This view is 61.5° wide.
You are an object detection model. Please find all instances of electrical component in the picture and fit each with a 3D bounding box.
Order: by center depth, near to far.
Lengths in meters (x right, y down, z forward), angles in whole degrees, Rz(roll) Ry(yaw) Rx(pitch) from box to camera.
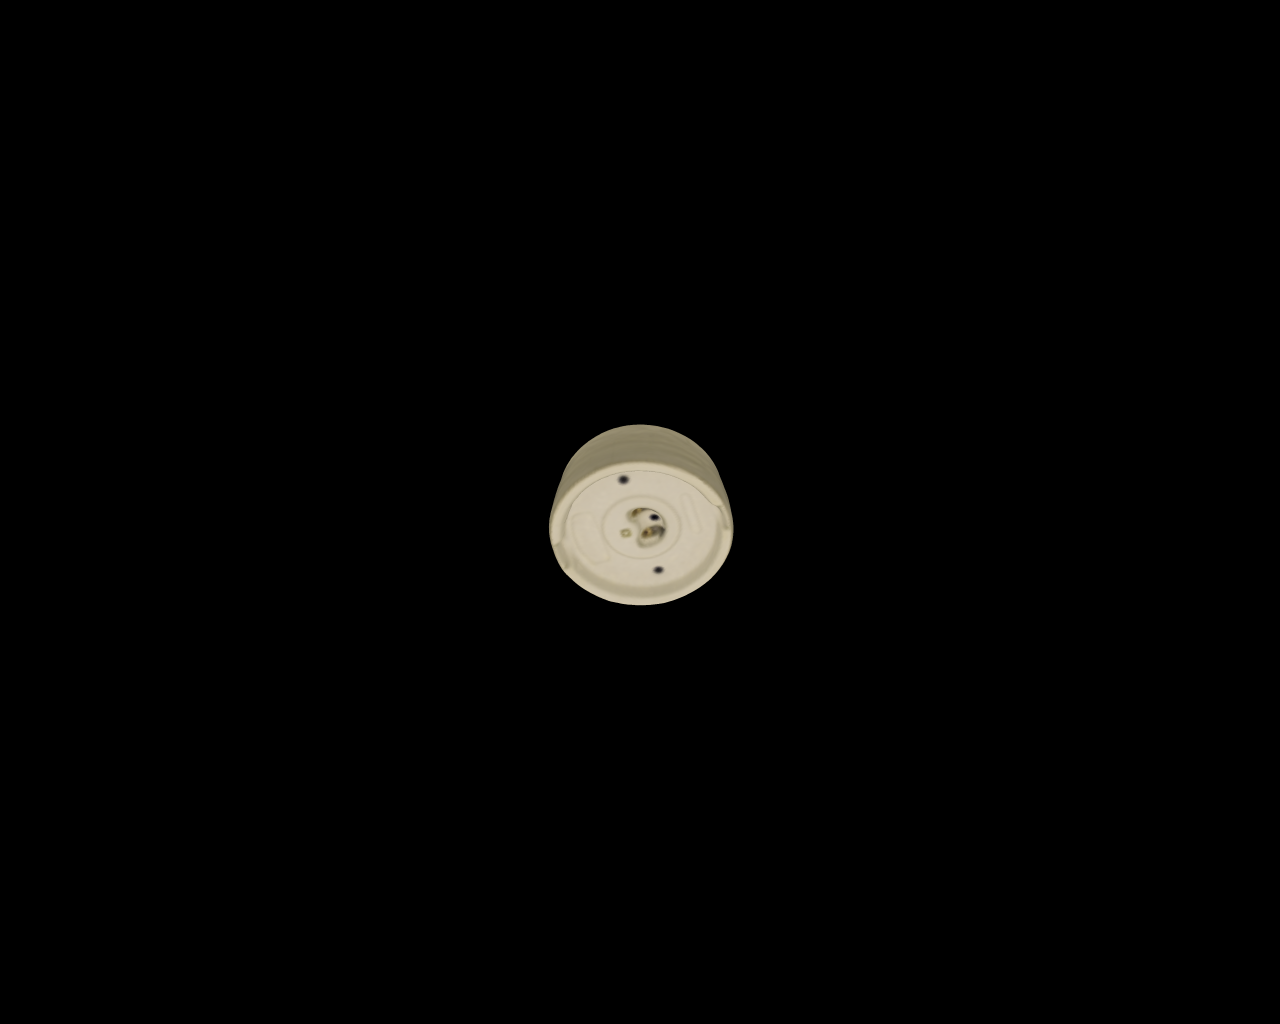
[{"bbox_3d":[0.001,-0.003,0.650,0.108,0.108,0.060,0,36,0],"label":"electrical component"}]
